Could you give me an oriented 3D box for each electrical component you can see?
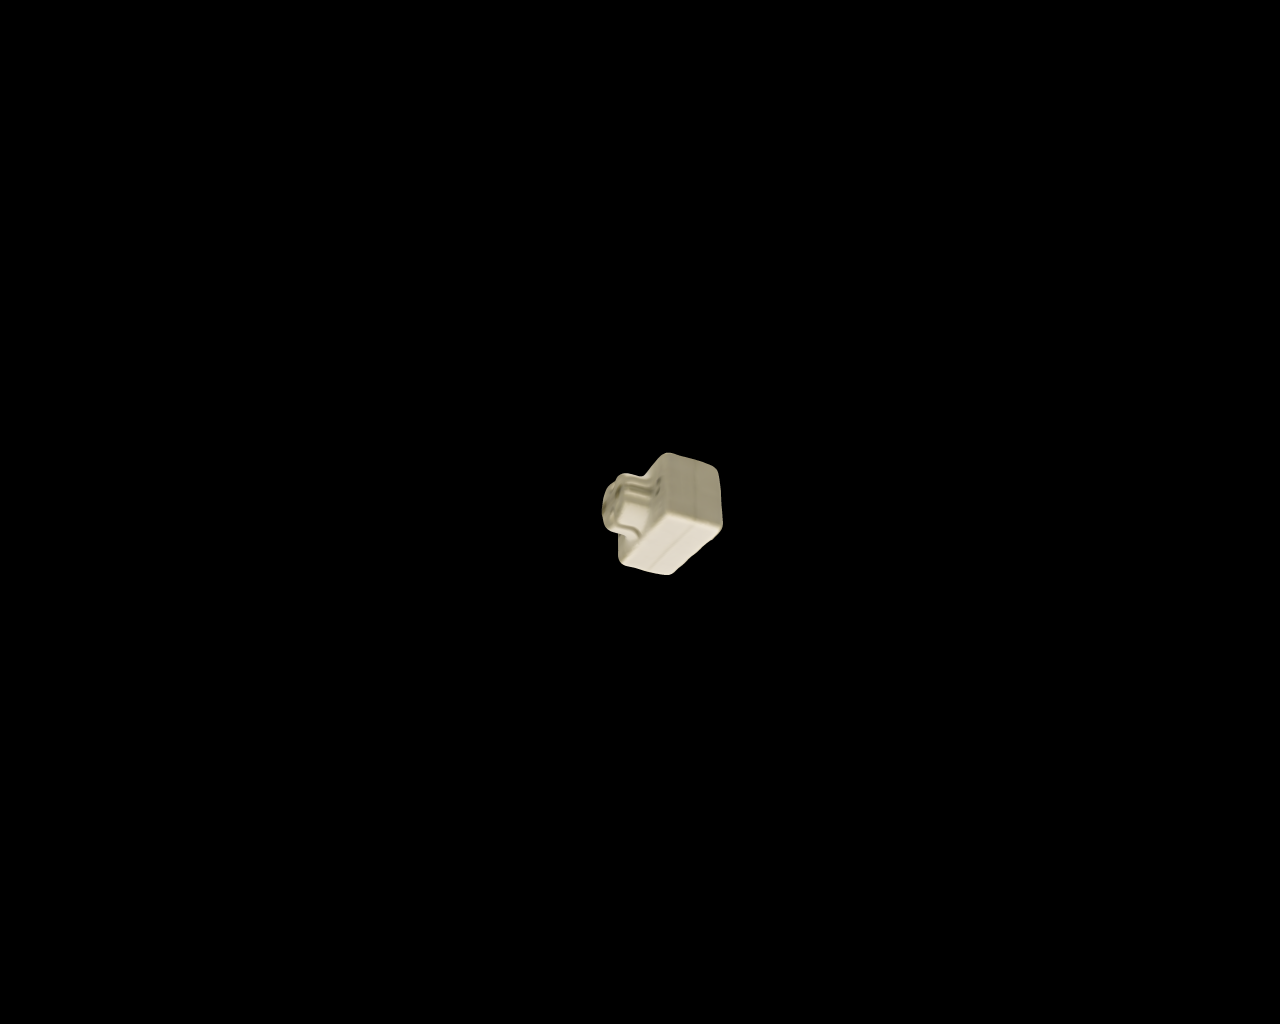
[{"bbox_3d":[0.001,-0.003,0.650,0.077,0.047,0.065,16,-37,-22],"label":"electrical component"}]
